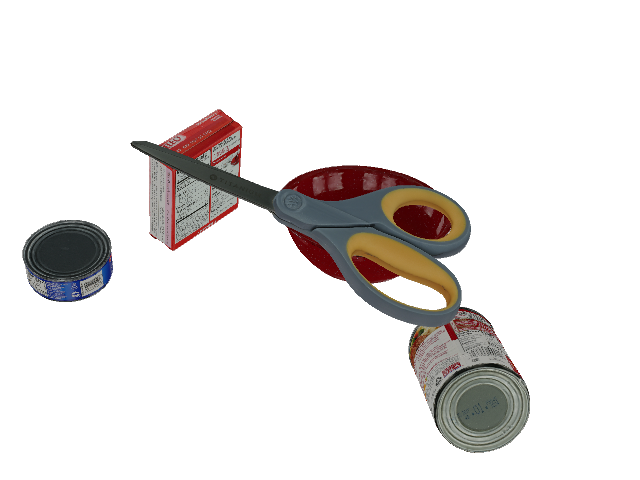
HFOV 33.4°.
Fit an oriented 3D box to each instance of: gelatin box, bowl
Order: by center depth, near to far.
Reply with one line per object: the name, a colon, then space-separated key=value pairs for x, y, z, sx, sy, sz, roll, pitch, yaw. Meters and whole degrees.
gelatin box: x=-0.096 y=-0.046 z=0.813 sx=0.030 sy=0.089 sz=0.073 roll=34 pitch=50 yaw=24
bowl: x=0.038 y=-0.008 z=0.982 sx=0.162 sy=0.055 sz=0.162 roll=3 pitch=32 yaw=-2

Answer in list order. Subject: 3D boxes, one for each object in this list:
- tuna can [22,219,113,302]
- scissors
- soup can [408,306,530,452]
tuna can: x=-0.249 y=0.020 z=1.056 sx=0.086 sy=0.034 sz=0.086 roll=2 pitch=44 yaw=-2
scissors: x=0.000 y=-0.026 z=0.602 sx=0.202 sy=0.096 sz=0.016 roll=35 pitch=-36 yaw=12
soup can: x=0.105 y=0.097 z=0.760 sx=0.068 sy=0.068 sz=0.102 roll=0 pitch=19 yaw=-5
